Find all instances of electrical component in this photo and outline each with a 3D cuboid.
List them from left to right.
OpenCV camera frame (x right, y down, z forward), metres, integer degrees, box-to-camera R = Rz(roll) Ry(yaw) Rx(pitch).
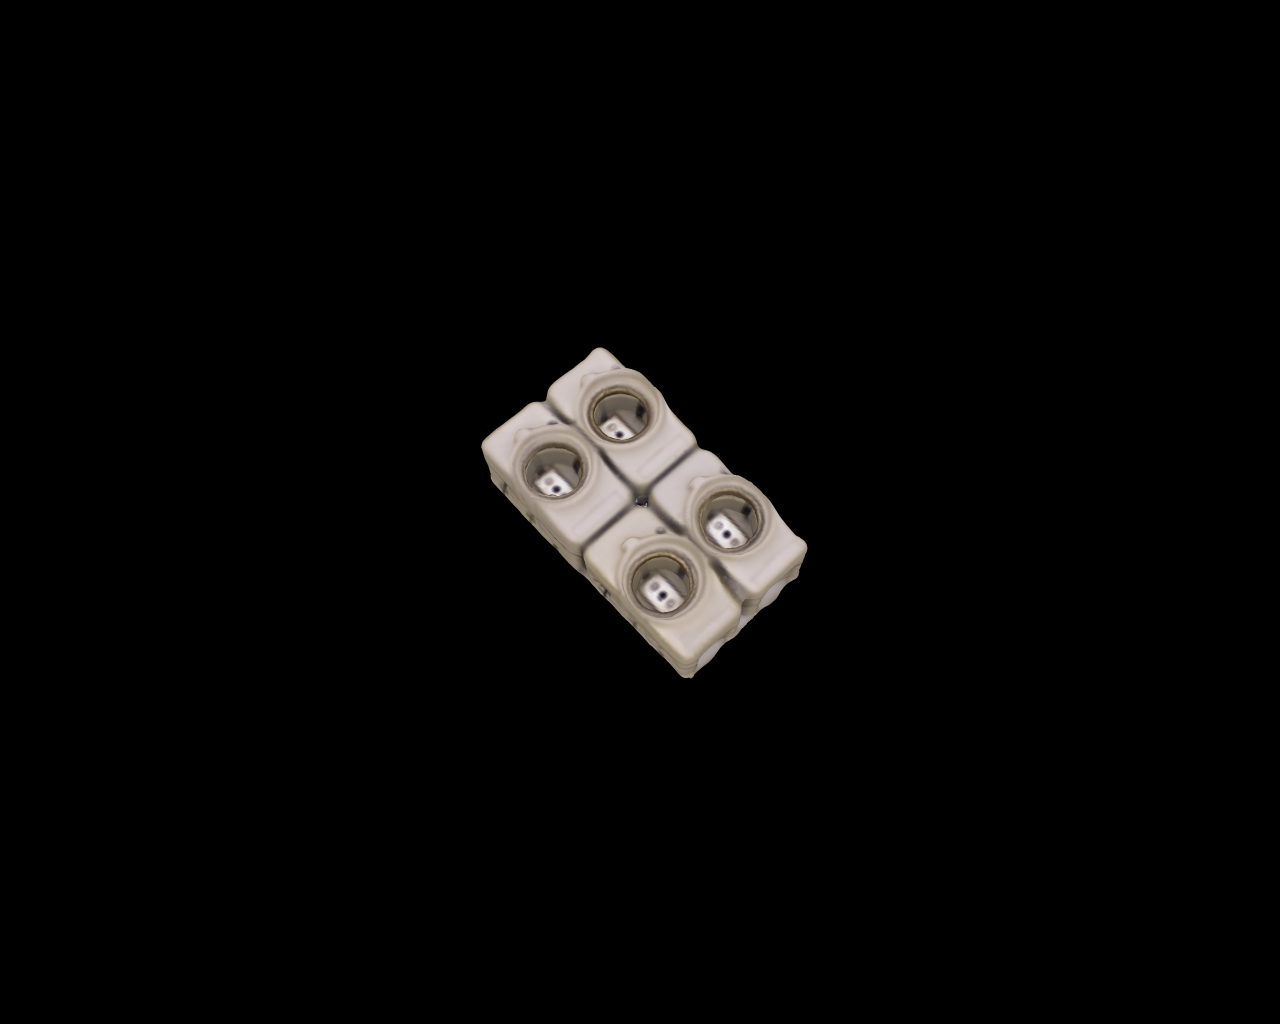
[{"bbox_3d":[0.001,-0.003,0.650,0.105,0.186,0.060,-41,-15,-14],"label":"electrical component"}]
